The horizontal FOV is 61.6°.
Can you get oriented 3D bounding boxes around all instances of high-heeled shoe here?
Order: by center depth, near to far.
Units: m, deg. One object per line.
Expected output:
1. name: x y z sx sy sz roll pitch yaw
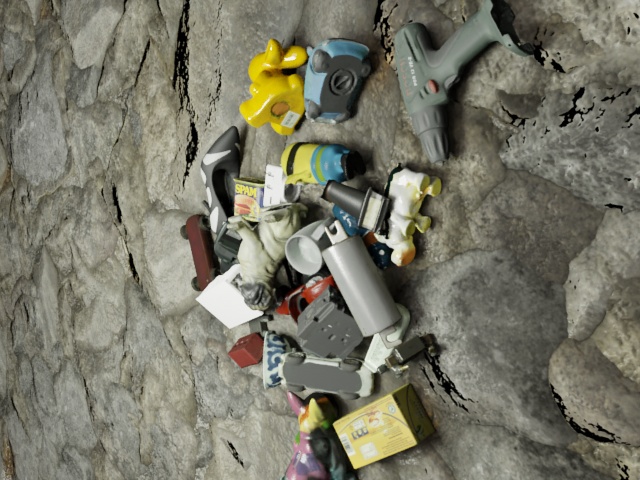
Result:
1. high-heeled shoe: -0.200 -0.118 1.209 0.145 0.086 0.248 43 126 26

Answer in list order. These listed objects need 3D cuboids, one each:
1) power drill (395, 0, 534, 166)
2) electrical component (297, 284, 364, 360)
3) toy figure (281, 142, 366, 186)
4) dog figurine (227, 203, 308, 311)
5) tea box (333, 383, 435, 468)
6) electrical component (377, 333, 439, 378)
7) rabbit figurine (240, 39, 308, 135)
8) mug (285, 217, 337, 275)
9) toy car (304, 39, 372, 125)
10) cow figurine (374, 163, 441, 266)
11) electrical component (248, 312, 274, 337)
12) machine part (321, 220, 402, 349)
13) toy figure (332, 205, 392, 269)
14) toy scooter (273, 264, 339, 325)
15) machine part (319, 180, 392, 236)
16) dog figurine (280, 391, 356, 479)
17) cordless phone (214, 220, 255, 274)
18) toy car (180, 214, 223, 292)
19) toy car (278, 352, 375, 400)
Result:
1. power drill: 0.217 -0.257 0.830 0.207 0.086 0.232 -32 72 47
2. electrical component: 0.024 0.164 1.018 0.134 0.115 0.058 -51 19 27
3. toy figure: 0.003 -0.147 1.026 0.180 0.082 0.089 2 85 46
4. dog figurine: -0.089 0.033 1.065 0.172 0.121 0.190 -15 104 7
5. tea box: 0.116 0.348 1.002 0.169 0.068 0.098 -38 72 37
6. electrical component: 0.155 0.203 0.934 0.045 0.102 0.078 55 153 23
7. rabbit figurine: -0.098 -0.319 1.070 0.162 0.122 0.173 -60 39 37
8. mug: -0.002 -0.003 1.022 0.081 0.107 0.109 34 128 12
9. toy car: 0.020 -0.298 0.985 0.103 0.109 0.161 -117 34 -45
10. cow figurine: 0.138 -0.044 0.927 0.098 0.068 0.167 29 111 41
11. electrical component: -0.144 0.197 1.239 0.094 0.021 0.063 -7 92 41
12. machine part: 0.072 0.079 0.944 0.079 0.079 0.243 -29 87 40
13. toy figure: 0.084 -0.014 0.987 0.058 0.064 0.154 -38 72 -2
14. toy scooter: -0.011 0.133 1.079 0.184 0.075 0.135 -31 86 35
15. machine part: 0.061 -0.065 0.938 0.139 0.039 0.084 27 119 35
16. dog figurine: -0.024 0.412 1.069 0.109 0.191 0.219 -1 111 47
17. cordless phone: -0.168 0.048 1.209 0.147 0.089 0.184 24 141 5
18. toy car: -0.287 0.035 1.322 0.089 0.053 0.202 -23 77 30
19. toy car: 0.010 0.266 1.065 0.202 0.056 0.073 2 97 22
